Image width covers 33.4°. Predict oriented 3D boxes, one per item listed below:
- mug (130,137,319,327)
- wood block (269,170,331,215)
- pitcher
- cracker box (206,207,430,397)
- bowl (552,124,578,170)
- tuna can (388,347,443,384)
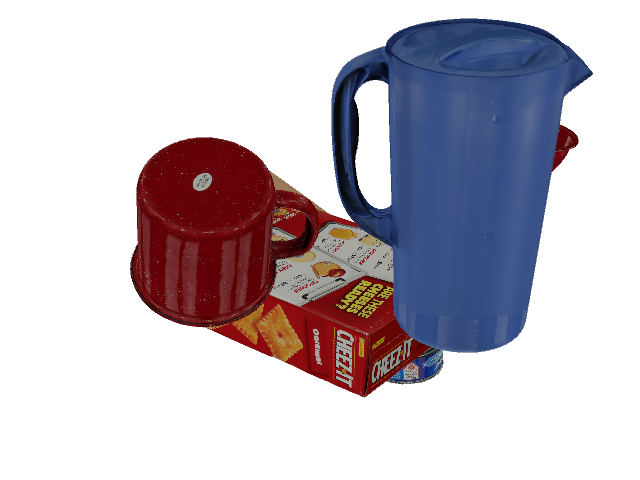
[{"bbox_3d":[-0.058,-0.008,0.651,0.117,0.093,0.081,0,-39,-7],"label":"mug"},{"bbox_3d":[-0.065,-0.013,1.304,0.090,0.090,0.206,-10,26,-26],"label":"wood block"},{"bbox_3d":[0.102,-0.040,0.819,0.149,0.243,0.144,24,36,37],"label":"pitcher"},{"bbox_3d":[0.002,0.046,0.967,0.214,0.072,0.163,20,33,33],"label":"cracker box"},{"bbox_3d":[0.217,-0.106,1.255,0.162,0.055,0.162,5,23,-2],"label":"bowl"},{"bbox_3d":[0.090,0.115,1.146,0.086,0.034,0.086,-1,29,0],"label":"tuna can"}]
